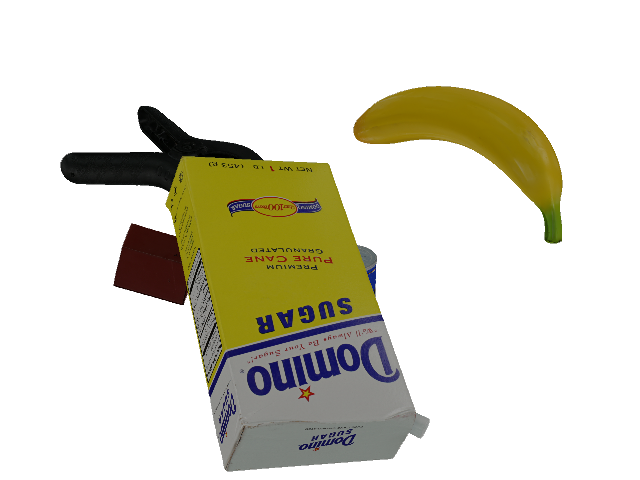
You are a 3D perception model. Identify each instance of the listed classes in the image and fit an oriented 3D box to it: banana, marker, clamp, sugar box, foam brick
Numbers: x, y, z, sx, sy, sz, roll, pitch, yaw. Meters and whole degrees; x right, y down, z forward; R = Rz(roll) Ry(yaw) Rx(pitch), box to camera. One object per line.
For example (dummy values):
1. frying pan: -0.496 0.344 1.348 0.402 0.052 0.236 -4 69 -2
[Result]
1. banana: 0.094 -0.068 0.716 0.037 0.070 0.198 15 14 -44
2. marker: 0.038 0.139 0.939 0.121 0.020 0.020 25 7 17
3. clamp: -0.116 -0.057 0.846 0.172 0.039 0.120 21 43 29
4. sugar box: -0.020 0.032 0.563 0.093 0.176 0.048 0 -43 -23
5. foam brick: -0.171 0.025 1.119 0.078 0.051 0.053 17 29 -5

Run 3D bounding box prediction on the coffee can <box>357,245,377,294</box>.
1. coffee can: 0.028 0.087 1.514 0.103 0.140 0.103 0 21 0
